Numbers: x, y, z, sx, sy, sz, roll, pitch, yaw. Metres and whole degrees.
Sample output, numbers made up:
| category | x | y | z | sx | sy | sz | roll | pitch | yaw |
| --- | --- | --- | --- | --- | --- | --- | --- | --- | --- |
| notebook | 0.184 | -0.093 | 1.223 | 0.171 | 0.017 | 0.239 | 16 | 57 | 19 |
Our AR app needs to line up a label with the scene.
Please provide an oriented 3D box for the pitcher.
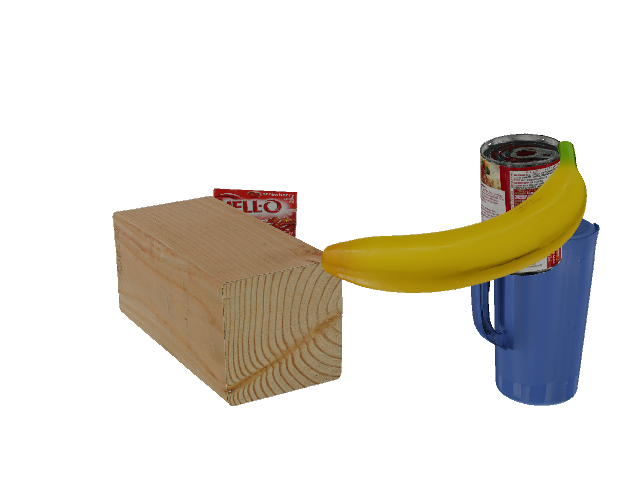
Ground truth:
| category | x | y | z | sx | sy | sz | roll | pitch | yaw |
| --- | --- | --- | --- | --- | --- | --- | --- | --- | --- |
| pitcher | 0.277 | 0.088 | 1.385 | 0.149 | 0.243 | 0.144 | 5 | 19 | 16 |

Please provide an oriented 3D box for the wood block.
| category | x | y | z | sx | sy | sz | roll | pitch | yaw |
| --- | --- | --- | --- | --- | --- | --- | --- | --- | --- |
| wood block | -0.075 | 0.037 | 0.795 | 0.090 | 0.090 | 0.206 | -11 | 19 | -29 |

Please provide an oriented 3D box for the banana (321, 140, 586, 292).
| category | x | y | z | sx | sy | sz | roll | pitch | yaw |
| --- | --- | --- | --- | --- | --- | --- | --- | --- | --- |
| banana | 0.100 | -0.003 | 0.683 | 0.197 | 0.037 | 0.070 | -23 | 45 | -18 |

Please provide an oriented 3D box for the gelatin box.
| category | x | y | z | sx | sy | sz | roll | pitch | yaw |
| --- | --- | --- | --- | --- | --- | --- | --- | --- | --- |
| gelatin box | -0.069 | -0.019 | 1.104 | 0.089 | 0.073 | 0.030 | 3 | -43 | -2 |

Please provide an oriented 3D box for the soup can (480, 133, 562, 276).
| category | x | y | z | sx | sy | sz | roll | pitch | yaw |
| --- | --- | --- | --- | --- | --- | --- | --- | --- | --- |
| soup can | 0.169 | -0.030 | 0.892 | 0.068 | 0.102 | 0.068 | -5 | 25 | 2 |
